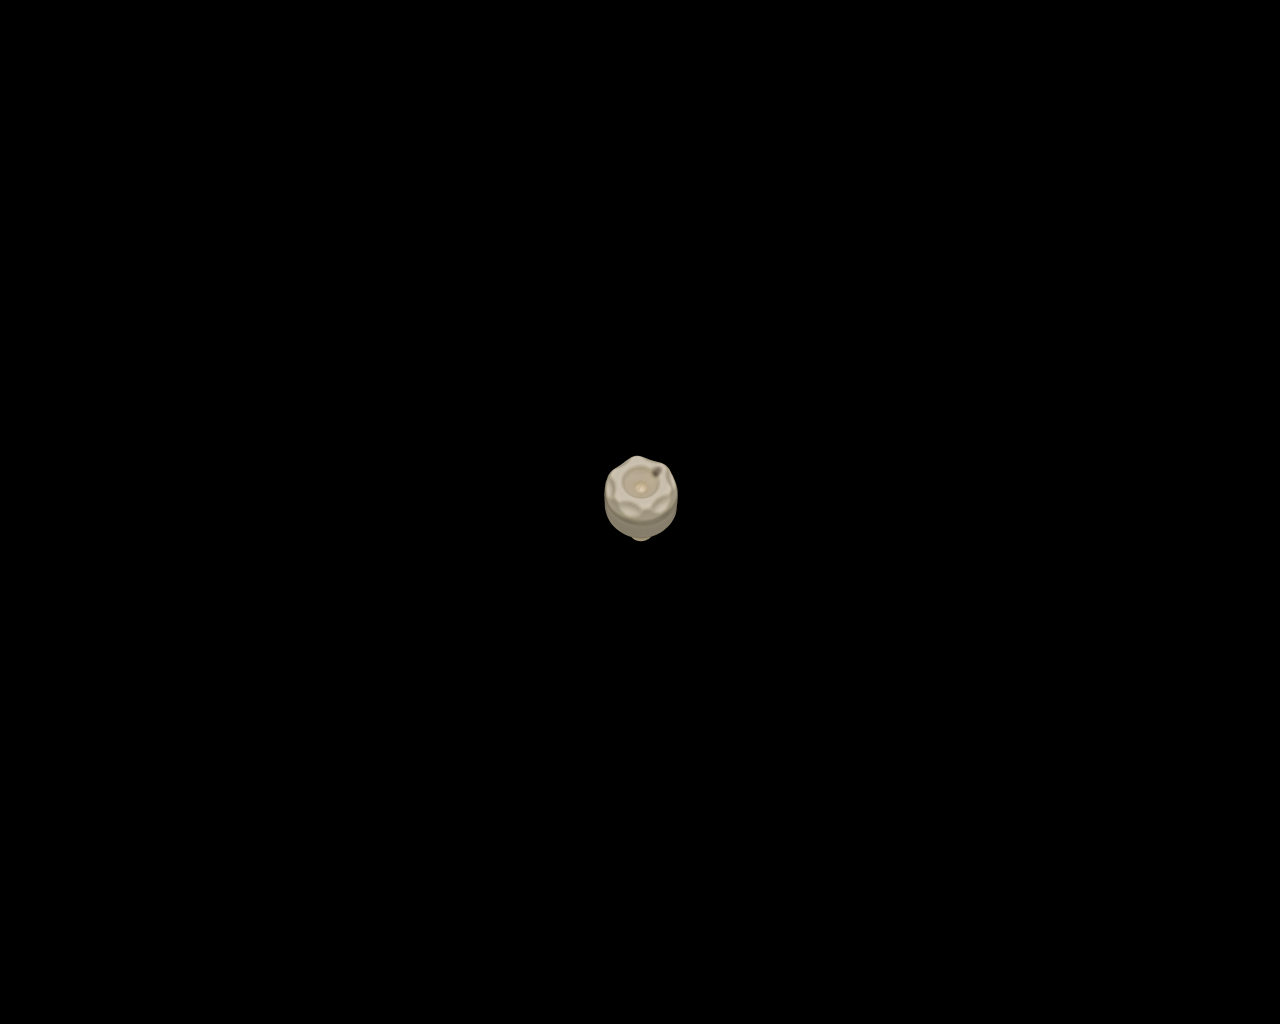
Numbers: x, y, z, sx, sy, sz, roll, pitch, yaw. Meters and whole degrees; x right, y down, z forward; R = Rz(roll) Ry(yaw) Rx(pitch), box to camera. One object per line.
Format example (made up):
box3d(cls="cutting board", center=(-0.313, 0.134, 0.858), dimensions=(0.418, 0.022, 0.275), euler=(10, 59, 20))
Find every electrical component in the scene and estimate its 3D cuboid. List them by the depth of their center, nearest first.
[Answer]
box3d(cls="electrical component", center=(0.001, -0.003, 0.650), dimensions=(0.043, 0.043, 0.062), euler=(0, -31, 0))
